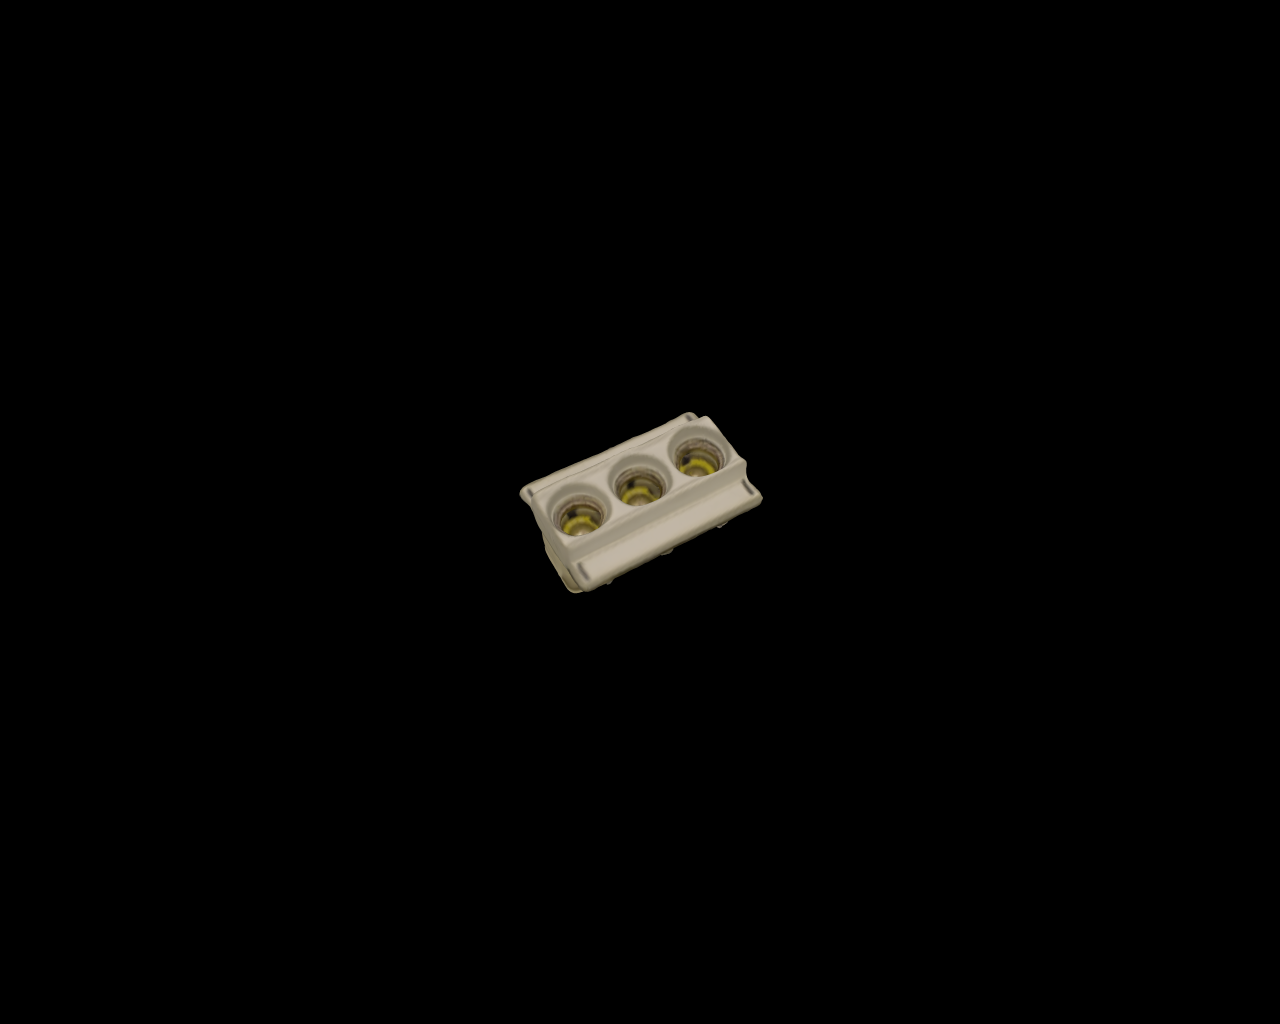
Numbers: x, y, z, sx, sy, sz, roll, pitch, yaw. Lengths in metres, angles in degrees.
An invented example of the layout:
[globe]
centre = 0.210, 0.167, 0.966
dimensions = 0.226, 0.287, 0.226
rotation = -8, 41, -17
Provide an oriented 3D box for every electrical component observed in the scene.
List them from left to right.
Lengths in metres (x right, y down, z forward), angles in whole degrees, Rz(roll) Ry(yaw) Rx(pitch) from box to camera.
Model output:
[electrical component]
centre = 0.001, -0.003, 0.650
dimensions = 0.121, 0.079, 0.063
rotation = -26, -30, -16
